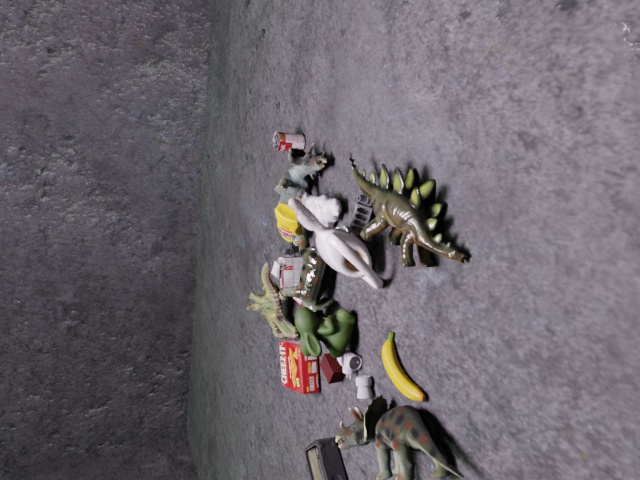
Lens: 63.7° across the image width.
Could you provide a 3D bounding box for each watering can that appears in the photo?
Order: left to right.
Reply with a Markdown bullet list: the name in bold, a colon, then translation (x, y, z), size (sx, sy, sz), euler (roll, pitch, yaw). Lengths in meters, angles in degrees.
- **watering can**: translation (0.034, 0.004, 1.384), size (0.104, 0.345, 0.225), euler (-47, 11, -5)

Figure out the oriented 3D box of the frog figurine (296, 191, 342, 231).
- **frog figurine**: translation (0.005, -0.081, 1.602), size (0.160, 0.124, 0.135), euler (22, 144, 53)

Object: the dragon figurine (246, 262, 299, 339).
- **dragon figurine**: translation (-0.152, 0.255, 1.899), size (0.245, 0.124, 0.401), euler (45, 152, 14)
